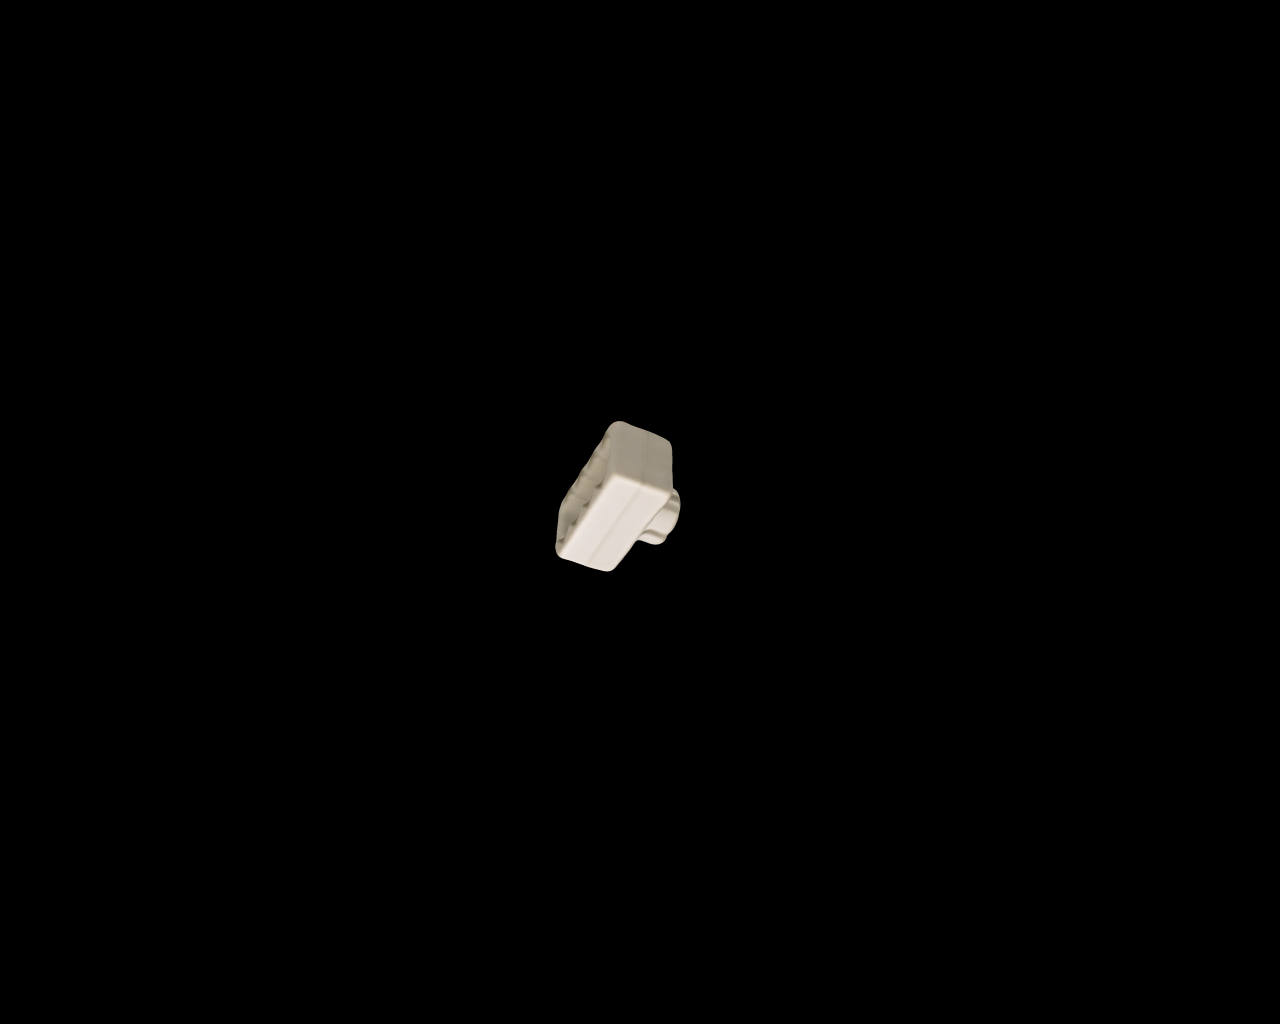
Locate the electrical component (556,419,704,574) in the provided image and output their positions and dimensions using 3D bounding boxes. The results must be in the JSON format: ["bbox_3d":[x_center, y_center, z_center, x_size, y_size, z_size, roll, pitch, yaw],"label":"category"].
[{"bbox_3d":[0.001,-0.003,0.650,0.076,0.047,0.083,19,-46,-19],"label":"electrical component"}]
